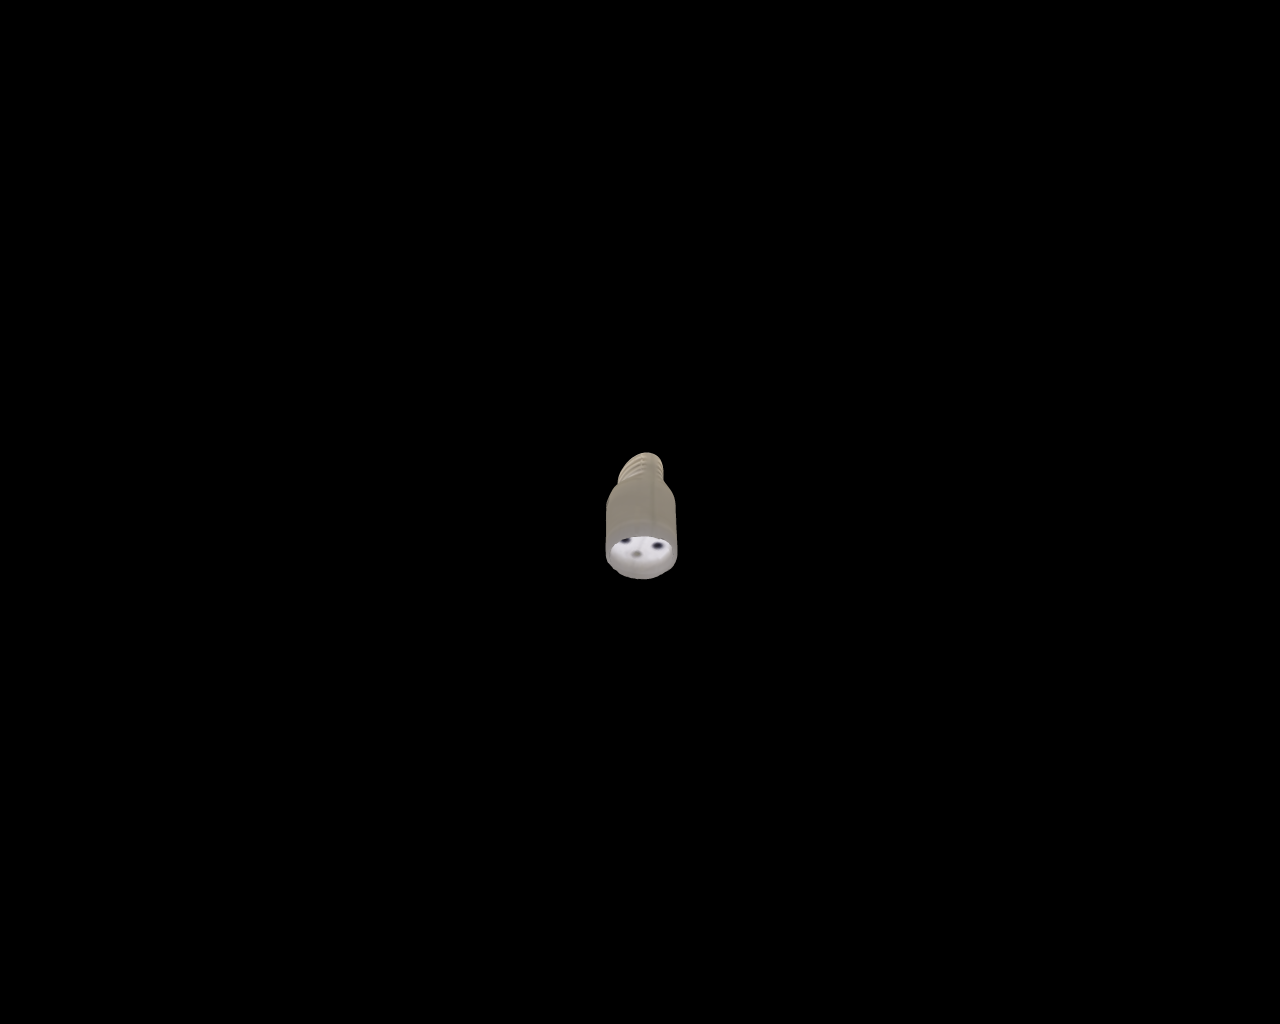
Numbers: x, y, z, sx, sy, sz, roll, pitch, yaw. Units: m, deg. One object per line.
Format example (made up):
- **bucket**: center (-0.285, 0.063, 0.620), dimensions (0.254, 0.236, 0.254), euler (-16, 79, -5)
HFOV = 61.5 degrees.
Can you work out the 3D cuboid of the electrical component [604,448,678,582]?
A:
- **electrical component**: center (0.001, -0.003, 0.650), dimensions (0.043, 0.081, 0.043), euler (0, -42, 0)
